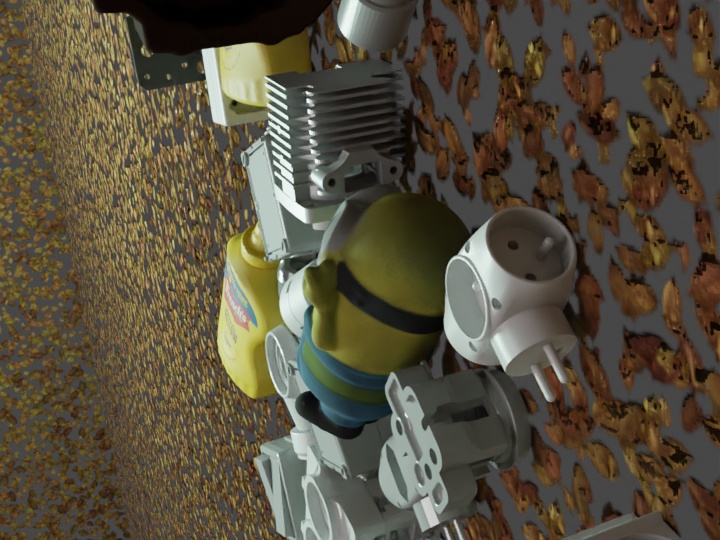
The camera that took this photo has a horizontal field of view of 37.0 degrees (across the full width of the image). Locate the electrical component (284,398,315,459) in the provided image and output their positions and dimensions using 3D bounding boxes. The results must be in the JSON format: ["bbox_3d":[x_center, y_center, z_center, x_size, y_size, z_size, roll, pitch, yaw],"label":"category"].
[{"bbox_3d":[-0.036,0.120,0.867,0.045,0.045,0.055,180,77,-70],"label":"electrical component"}]

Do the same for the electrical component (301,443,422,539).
[{"bbox_3d":[-0.004,0.207,0.811,0.089,0.062,0.150,-125,29,-46],"label":"electrical component"}]

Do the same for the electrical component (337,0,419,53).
[{"bbox_3d":[0.013,-0.152,0.575,0.078,0.040,0.040,112,140,-58],"label":"electrical component"}]

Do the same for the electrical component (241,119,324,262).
[{"bbox_3d":[-0.040,-0.059,0.744,0.062,0.061,0.096,164,93,-70],"label":"electrical component"}]

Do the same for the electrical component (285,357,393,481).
[{"bbox_3d":[-0.002,0.099,0.750,0.062,0.061,0.096,2,112,70],"label":"electrical component"}]

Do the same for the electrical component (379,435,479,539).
[{"bbox_3d":[0.048,0.134,0.653,0.077,0.043,0.079,119,133,-61],"label":"electrical component"}]

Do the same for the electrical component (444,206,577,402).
[{"bbox_3d":[0.076,0.024,0.508,0.077,0.044,0.079,108,143,-55],"label":"electrical component"}]

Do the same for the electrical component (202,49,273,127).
[{"bbox_3d":[-0.103,-0.163,0.868,0.076,0.047,0.083,-152,52,-64],"label":"electrical component"}]

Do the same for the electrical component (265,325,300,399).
[{"bbox_3d":[-0.037,0.066,0.818,0.078,0.057,0.058,155,102,-70],"label":"electrical component"}]

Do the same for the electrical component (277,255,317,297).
[{"bbox_3d":[-0.048,0.017,0.852,0.061,0.035,0.035,93,155,-43],"label":"electrical component"}]

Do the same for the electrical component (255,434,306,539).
[{"bbox_3d":[-0.050,0.178,0.917,0.062,0.061,0.096,175,82,-70],"label":"electrical component"}]

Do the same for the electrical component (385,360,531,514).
[{"bbox_3d":[0.055,0.086,0.584,0.058,0.057,0.078,108,144,-55],"label":"electrical component"}]

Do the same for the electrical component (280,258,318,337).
[{"bbox_3d":[-0.024,0.019,0.762,0.047,0.055,0.055,-40,65,64],"label":"electrical component"}]

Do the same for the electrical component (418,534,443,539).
[{"bbox_3d":[0.042,0.221,0.712,0.080,0.051,0.080,167,90,-70],"label":"electrical component"}]

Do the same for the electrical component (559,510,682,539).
[{"bbox_3d":[0.123,0.147,0.463,0.081,0.042,0.063,-131,33,-54],"label":"electrical component"}]
